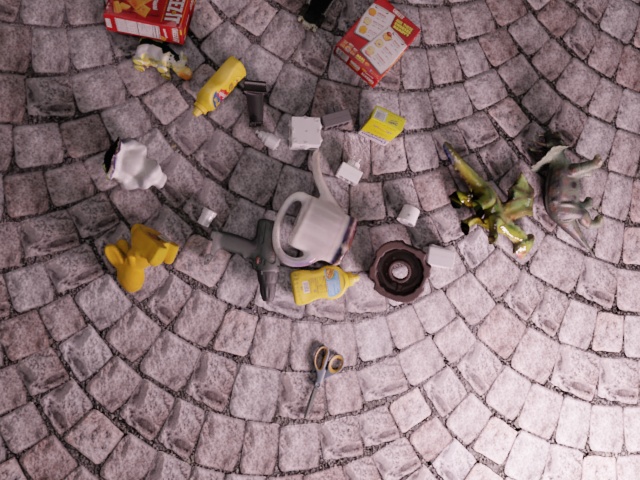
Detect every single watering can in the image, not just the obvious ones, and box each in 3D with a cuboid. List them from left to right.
[{"bbox_3d":[0.004,-0.073,1.448,0.224,0.103,0.353,26,71,-7],"label":"watering can"}]

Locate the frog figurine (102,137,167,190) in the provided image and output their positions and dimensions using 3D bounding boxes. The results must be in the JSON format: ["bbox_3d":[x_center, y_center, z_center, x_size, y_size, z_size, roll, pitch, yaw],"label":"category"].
[{"bbox_3d":[-0.499,-0.201,1.404,0.158,0.122,0.139,17,72,-42],"label":"frog figurine"}]

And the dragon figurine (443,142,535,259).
[{"bbox_3d":[0.528,-0.129,1.537,0.244,0.121,0.410,-20,92,-21],"label":"dragon figurine"}]
